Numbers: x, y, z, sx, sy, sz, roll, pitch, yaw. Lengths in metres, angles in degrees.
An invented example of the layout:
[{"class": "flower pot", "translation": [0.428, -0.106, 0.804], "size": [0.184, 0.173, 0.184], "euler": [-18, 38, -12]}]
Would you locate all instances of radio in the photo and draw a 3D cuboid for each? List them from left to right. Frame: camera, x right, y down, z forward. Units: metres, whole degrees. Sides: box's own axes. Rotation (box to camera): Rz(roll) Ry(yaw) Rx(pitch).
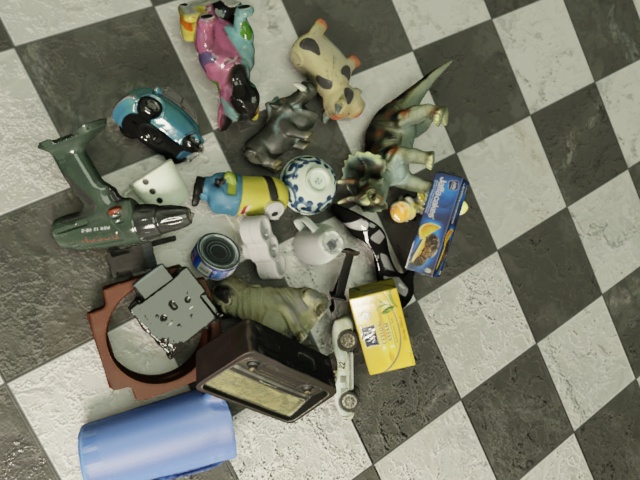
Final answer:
[{"class": "radio", "translation": [-0.085, 0.226, 0.912], "size": [0.131, 0.073, 0.229], "euler": [-37, 132, 22]}]

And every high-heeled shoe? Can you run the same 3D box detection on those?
[{"class": "high-heeled shoe", "translation": [0.097, 0.041, 1.105], "size": [0.249, 0.086, 0.145], "euler": [32, 94, -7]}]

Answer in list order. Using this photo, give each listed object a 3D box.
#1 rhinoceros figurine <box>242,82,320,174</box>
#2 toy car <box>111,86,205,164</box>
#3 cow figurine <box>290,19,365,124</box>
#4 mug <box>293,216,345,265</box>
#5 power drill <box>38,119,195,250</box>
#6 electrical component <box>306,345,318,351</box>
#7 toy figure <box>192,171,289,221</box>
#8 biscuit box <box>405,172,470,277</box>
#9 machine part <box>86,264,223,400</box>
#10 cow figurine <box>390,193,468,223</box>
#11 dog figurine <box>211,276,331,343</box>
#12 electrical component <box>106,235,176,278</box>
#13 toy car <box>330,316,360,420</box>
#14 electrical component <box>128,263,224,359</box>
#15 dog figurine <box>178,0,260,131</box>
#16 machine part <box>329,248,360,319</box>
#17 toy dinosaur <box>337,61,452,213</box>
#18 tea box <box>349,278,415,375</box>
[{"class": "rhinoceros figurine", "translation": [-0.068, -0.218, 1.036], "size": [0.112, 0.073, 0.190], "euler": [40, 87, 3]}, {"class": "toy car", "translation": [-0.272, -0.214, 0.947], "size": [0.161, 0.109, 0.103], "euler": [33, 58, -26]}, {"class": "cow figurine", "translation": [0.019, -0.325, 1.079], "size": [0.194, 0.085, 0.127], "euler": [46, 66, -16]}, {"class": "mug", "translation": [-0.002, -0.003, 1.039], "size": [0.081, 0.107, 0.109], "euler": [-36, 103, -22]}, {"class": "power drill", "translation": [-0.342, -0.088, 0.872], "size": [0.232, 0.086, 0.207], "euler": [-17, 112, 8]}, {"class": "electrical component", "translation": [-0.033, 0.249, 1.049], "size": [0.102, 0.045, 0.078], "euler": [-6, 61, -25]}, {"class": "toy figure", "translation": [-0.145, -0.086, 1.001], "size": [0.180, 0.082, 0.089], "euler": [10, 84, -19]}, {"class": "biscuit box", "translation": [0.231, -0.029, 1.054], "size": [0.062, 0.059, 0.202], "euler": [8, 99, -62]}, {"class": "machine part", "translation": [-0.280, 0.155, 0.929], "size": [0.201, 0.087, 0.201], "euler": [-18, 92, -23]}, {"class": "cow figurine", "translation": [0.226, -0.078, 1.154], "size": [0.167, 0.098, 0.068], "euler": [-11, 96, -4]}, {"class": "dog figurine", "translation": [-0.090, 0.110, 1.013], "size": [0.190, 0.121, 0.172], "euler": [39, 31, 6]}, {"class": "electrical component", "translation": [-0.306, 0.029, 0.933], "size": [0.119, 0.075, 0.047], "euler": [-15, 92, -25]}, {"class": "toy car", "translation": [0.050, 0.251, 1.060], "size": [0.056, 0.073, 0.201], "euler": [-1, 87, 5]}, {"class": "electrical component", "translation": [-0.241, 0.106, 0.871], "size": [0.115, 0.058, 0.134], "euler": [-41, 102, -21]}, {"class": "dog figurine", "translation": [-0.176, -0.319, 0.995], "size": [0.108, 0.192, 0.218], "euler": [-24, 130, -25]}, {"class": "machine part", "translation": [0.043, 0.083, 1.063], "size": [0.039, 0.084, 0.138], "euler": [16, 95, 4]}, {"class": "toy dinosaur", "translation": [0.154, -0.207, 1.106], "size": [0.192, 0.131, 0.405], "euler": [9, 63, 16]}, {"class": "tea box", "translation": [0.123, 0.171, 1.070], "size": [0.098, 0.068, 0.169], "euler": [-16, 104, 5]}]
